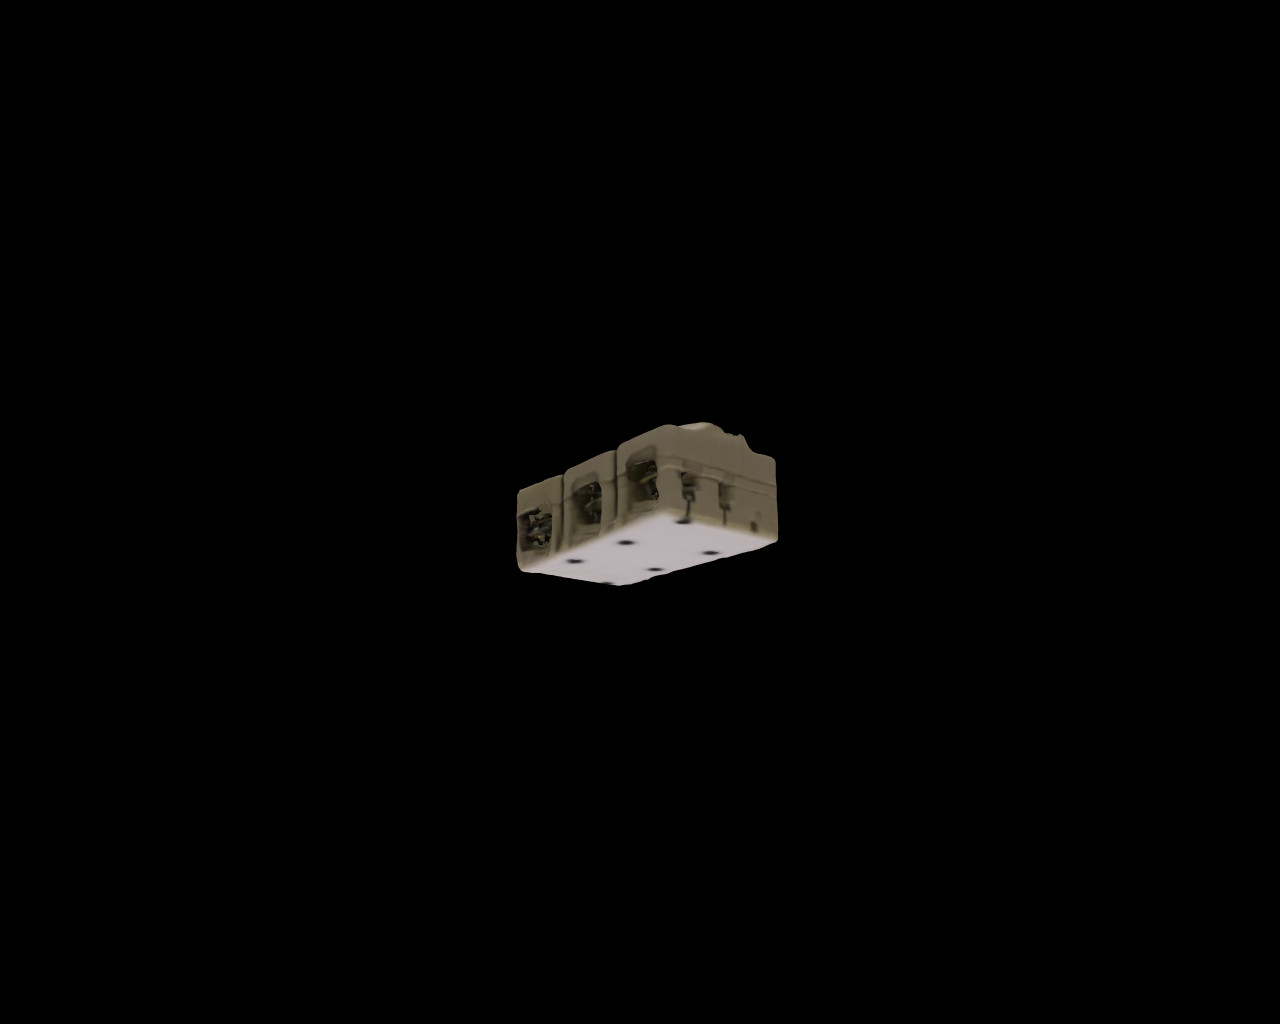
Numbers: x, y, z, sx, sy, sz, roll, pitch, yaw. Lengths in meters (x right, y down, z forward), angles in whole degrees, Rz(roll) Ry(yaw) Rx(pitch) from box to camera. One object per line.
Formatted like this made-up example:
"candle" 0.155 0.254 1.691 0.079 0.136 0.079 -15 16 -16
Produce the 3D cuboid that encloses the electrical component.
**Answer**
"electrical component" 0.001 -0.003 0.650 0.089 0.062 0.150 14 -22 -38
